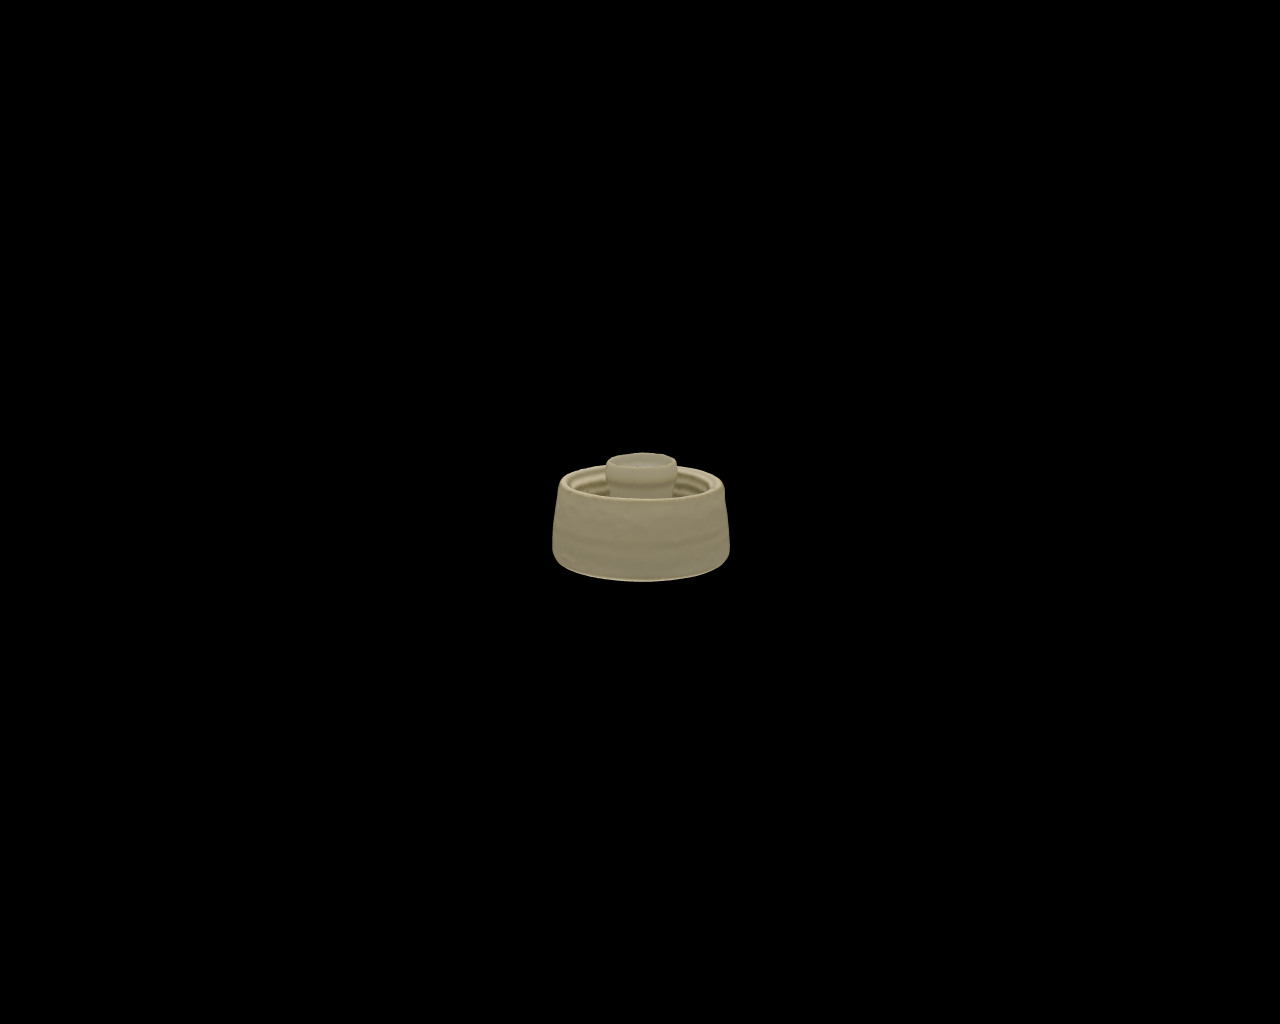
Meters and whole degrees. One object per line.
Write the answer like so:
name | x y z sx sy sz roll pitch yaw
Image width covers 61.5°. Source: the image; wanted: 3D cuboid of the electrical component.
electrical component | 0.001 -0.003 0.650 0.108 0.060 0.108 0 14 0
